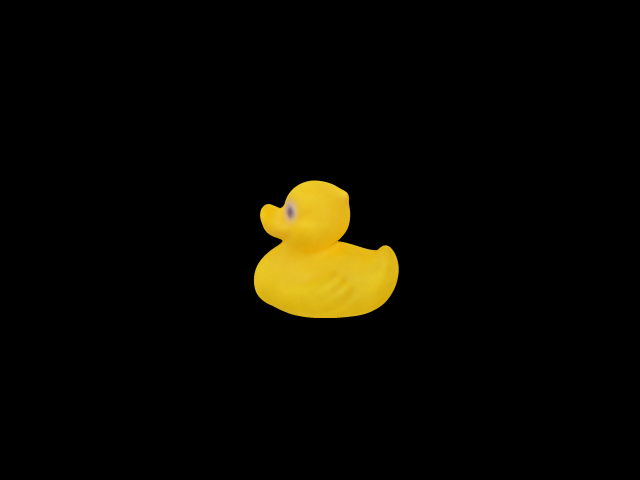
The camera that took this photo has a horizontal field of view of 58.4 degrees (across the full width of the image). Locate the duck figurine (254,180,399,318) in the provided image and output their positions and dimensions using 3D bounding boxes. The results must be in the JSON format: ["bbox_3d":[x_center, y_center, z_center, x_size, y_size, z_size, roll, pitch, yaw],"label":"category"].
[{"bbox_3d":[0.004,0.001,0.400,0.104,0.086,0.077,6,28,12],"label":"duck figurine"}]
